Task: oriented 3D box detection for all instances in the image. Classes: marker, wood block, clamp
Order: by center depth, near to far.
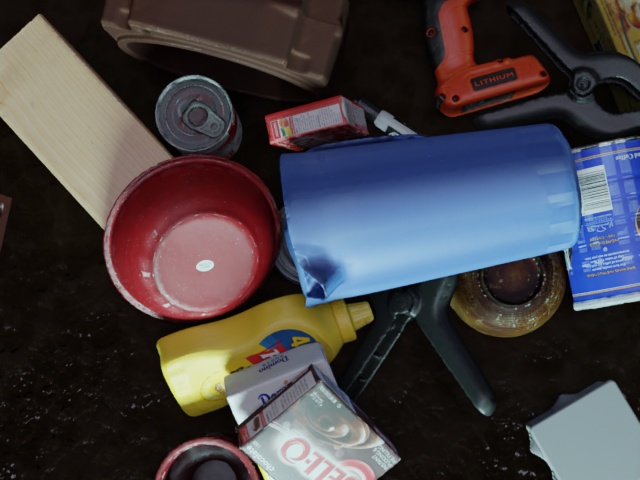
[{"bbox_3d":[0.221,-0.126,0.943,0.171,0.039,0.120,26,95,10],"label":"clamp"},{"bbox_3d":[0.091,0.064,0.966,0.165,0.036,0.210,1,78,34],"label":"clamp"},{"bbox_3d":[-0.212,-0.094,0.988,0.091,0.090,0.206,-43,85,-2],"label":"wood block"},{"bbox_3d":[0.082,-0.100,1.013,0.121,0.020,0.020,34,87,4],"label":"marker"}]

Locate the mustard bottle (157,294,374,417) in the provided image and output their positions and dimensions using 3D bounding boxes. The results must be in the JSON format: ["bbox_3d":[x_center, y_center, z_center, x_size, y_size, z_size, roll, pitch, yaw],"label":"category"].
[{"bbox_3d":[-0.044,0.095,0.966,0.191,0.096,0.058,-20,48,-1],"label":"mustard bottle"}]

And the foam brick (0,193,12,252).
[{"bbox_3d":[-0.328,-0.012,1.004,0.051,0.053,0.078,11,87,3],"label":"foam brick"}]

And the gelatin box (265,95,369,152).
[{"bbox_3d":[-0.001,-0.104,0.974,0.073,0.089,0.030,-13,86,15],"label":"gelatin box"}]

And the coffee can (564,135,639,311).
[{"bbox_3d":[0.266,-0.014,0.958,0.103,0.103,0.140,-11,85,1],"label":"coffee can"}]

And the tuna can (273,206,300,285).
[{"bbox_3d":[-0.007,0.001,1.001,0.086,0.034,0.086,0,86,2],"label":"tuna can"}]

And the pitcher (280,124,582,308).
[{"bbox_3d":[0.089,-0.034,0.912,0.243,0.145,0.149,-10,84,2],"label":"pitcher"}]

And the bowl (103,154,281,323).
[{"bbox_3d":[-0.104,0.010,0.928,0.162,0.055,0.162,-7,114,-16],"label":"bowl"}]

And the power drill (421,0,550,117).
[{"bbox_3d":[0.152,-0.222,1.003,0.184,0.057,0.188,-17,82,4],"label":"power drill"}]

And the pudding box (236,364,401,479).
[{"bbox_3d":[-0.001,0.172,0.897,0.090,0.039,0.113,-41,111,5],"label":"pudding box"}]

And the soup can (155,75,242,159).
[{"bbox_3d":[-0.109,-0.106,0.978,0.068,0.102,0.068,0,85,2],"label":"soup can"}]

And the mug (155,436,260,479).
[{"bbox_3d":[-0.109,0.223,0.963,0.117,0.081,0.093,-12,85,1],"label":"mug"}]

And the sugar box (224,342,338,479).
[{"bbox_3d":[-0.011,0.184,0.947,0.093,0.048,0.176,-21,110,-1],"label":"sugar box"}]
